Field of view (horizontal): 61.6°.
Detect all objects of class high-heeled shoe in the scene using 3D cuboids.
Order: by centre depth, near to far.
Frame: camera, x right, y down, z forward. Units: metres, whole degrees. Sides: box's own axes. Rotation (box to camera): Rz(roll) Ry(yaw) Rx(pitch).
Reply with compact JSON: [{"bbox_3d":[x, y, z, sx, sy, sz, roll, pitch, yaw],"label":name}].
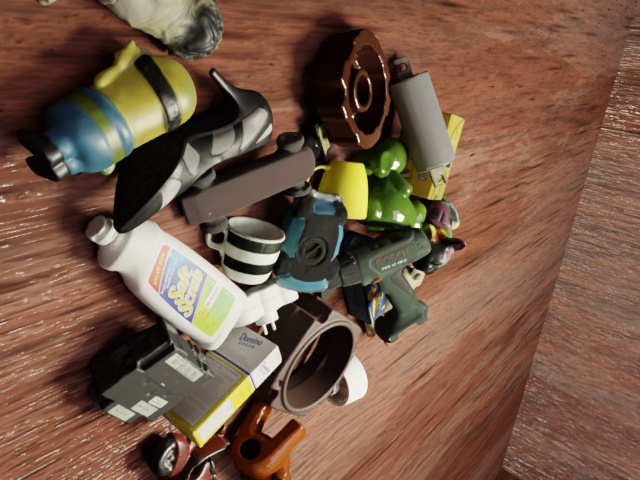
[{"bbox_3d":[-0.146,-0.093,0.660,0.248,0.086,0.145,-59,150,-12],"label":"high-heeled shoe"}]

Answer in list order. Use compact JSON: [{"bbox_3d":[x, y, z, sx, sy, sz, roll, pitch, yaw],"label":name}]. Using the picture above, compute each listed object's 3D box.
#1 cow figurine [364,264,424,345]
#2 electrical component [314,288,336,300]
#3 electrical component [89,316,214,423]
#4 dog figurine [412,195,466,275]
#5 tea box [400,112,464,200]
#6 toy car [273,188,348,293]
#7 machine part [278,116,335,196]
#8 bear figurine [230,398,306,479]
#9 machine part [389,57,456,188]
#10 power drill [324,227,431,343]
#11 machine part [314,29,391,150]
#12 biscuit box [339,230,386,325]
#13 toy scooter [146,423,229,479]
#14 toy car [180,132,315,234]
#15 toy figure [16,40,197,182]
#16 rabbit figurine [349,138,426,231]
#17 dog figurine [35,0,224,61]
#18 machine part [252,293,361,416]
[{"bbox_3d":[0.167,0.124,1.198,0.195,0.086,0.127,-53,149,-19],"label":"cow figurine"},{"bbox_3d":[0.008,0.084,1.011,0.094,0.021,0.063,-35,135,-39],"label":"electrical component"},{"bbox_3d":[-0.224,0.175,0.695,0.134,0.058,0.114,-34,138,-6],"label":"electrical component"},{"bbox_3d":[0.236,-0.017,1.096,0.191,0.108,0.219,-61,-178,-7],"label":"dog figurine"},{"bbox_3d":[0.213,-0.173,1.079,0.068,0.098,0.169,-1,107,-54],"label":"tea box"},{"bbox_3d":[-0.027,-0.005,0.843,0.109,0.103,0.161,7,102,-29],"label":"toy car"},{"bbox_3d":[-0.025,-0.130,0.838,0.139,0.039,0.084,-54,151,-22],"label":"machine part"},{"bbox_3d":[-0.085,0.400,0.979,0.132,0.120,0.195,-53,144,-26],"label":"bear figurine"},{"bbox_3d":[0.188,-0.214,0.983,0.079,0.079,0.243,-28,101,-43],"label":"machine part"},{"bbox_3d":[0.106,0.089,0.987,0.232,0.086,0.207,-29,117,-7],"label":"power drill"},{"bbox_3d":[0.053,-0.234,0.842,0.179,0.056,0.179,-22,116,-57],"label":"machine part"},{"bbox_3d":[0.084,0.077,1.074,0.059,0.063,0.202,-46,140,-31],"label":"biscuit box"},{"bbox_3d":[-0.197,0.360,0.846,0.135,0.075,0.183,-28,125,-45],"label":"toy scooter"},{"bbox_3d":[-0.096,-0.080,0.737,0.202,0.053,0.089,-26,130,-21],"label":"toy car"},{"bbox_3d":[-0.207,-0.123,0.547,0.180,0.089,0.082,-49,-174,-32],"label":"toy figure"},{"bbox_3d":[0.113,-0.111,0.995,0.159,0.121,0.170,17,76,-49],"label":"rabbit figurine"},{"bbox_3d":[-0.166,-0.278,0.530,0.190,0.121,0.172,-16,125,-65],"label":"dog figurine"},{"bbox_3d":[-0.026,0.207,0.962,0.201,0.087,0.200,-57,144,-7],"label":"machine part"}]
